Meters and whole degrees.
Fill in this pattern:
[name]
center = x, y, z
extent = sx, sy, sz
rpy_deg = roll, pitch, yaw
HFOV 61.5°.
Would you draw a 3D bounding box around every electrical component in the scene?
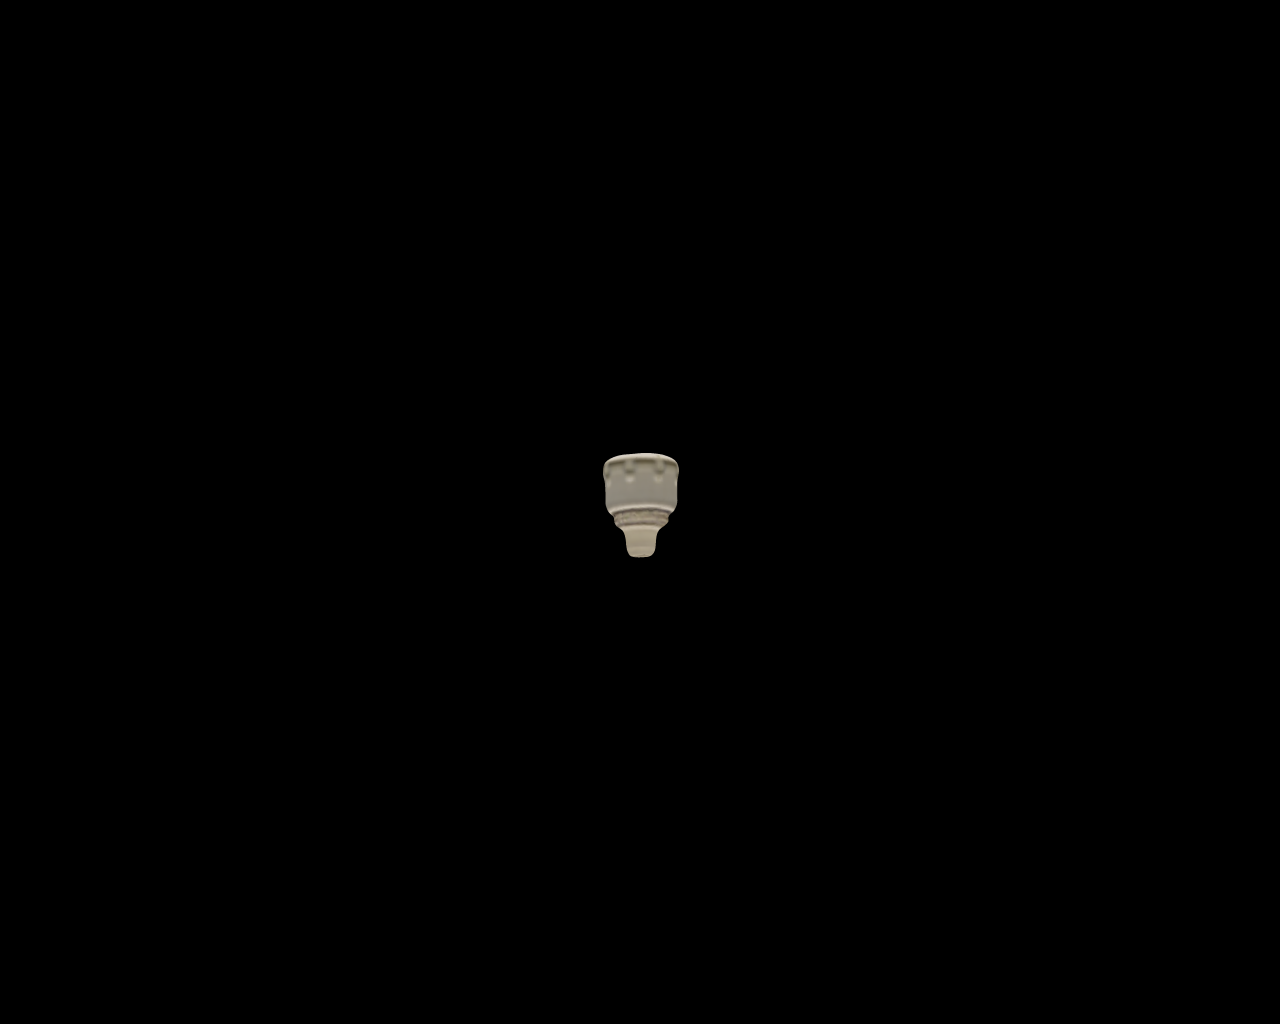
[electrical component]
center = 0.001, -0.003, 0.650
extent = 0.048, 0.062, 0.048
rpy_deg = 0, -9, 0
